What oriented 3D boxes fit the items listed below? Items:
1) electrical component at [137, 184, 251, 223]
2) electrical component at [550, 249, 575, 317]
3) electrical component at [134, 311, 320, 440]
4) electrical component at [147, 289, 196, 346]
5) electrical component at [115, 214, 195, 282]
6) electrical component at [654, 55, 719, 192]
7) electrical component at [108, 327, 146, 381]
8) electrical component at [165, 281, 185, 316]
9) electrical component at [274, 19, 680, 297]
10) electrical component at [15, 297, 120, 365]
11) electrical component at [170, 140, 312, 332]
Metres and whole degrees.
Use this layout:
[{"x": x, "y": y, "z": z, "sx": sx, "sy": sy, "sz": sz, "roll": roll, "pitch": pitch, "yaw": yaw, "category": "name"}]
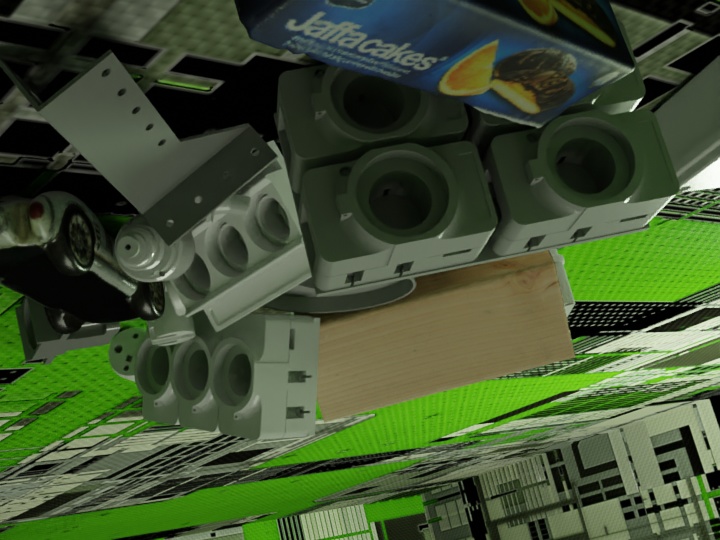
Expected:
[{"x": -0.093, "y": -0.041, "z": 0.605, "sx": 0.061, "sy": 0.035, "sz": 0.035, "roll": 11, "pitch": 159, "yaw": -7, "category": "electrical component"}, {"x": 0.134, "y": 0.024, "z": 0.992, "sx": 0.113, "sy": 0.057, "sz": 0.078, "roll": -14, "pitch": 164, "yaw": -1, "category": "electrical component"}, {"x": -0.106, "y": 0.077, "z": 0.829, "sx": 0.062, "sy": 0.089, "sz": 0.150, "roll": 5, "pitch": 177, "yaw": -45, "category": "electrical component"}, {"x": -0.143, "y": 0.029, "z": 0.798, "sx": 0.040, "sy": 0.046, "sz": 0.040, "roll": -13, "pitch": 164, "yaw": -4, "category": "electrical component"}, {"x": -0.122, "y": -0.013, "z": 0.621, "sx": 0.040, "sy": 0.040, "sz": 0.078, "roll": -16, "pitch": 179, "yaw": 5, "category": "electrical component"}, {"x": 0.260, "y": -0.100, "z": 0.688, "sx": 0.109, "sy": 0.056, "sz": 0.108, "roll": -8, "pitch": 163, "yaw": -21, "category": "electrical component"}, {"x": -0.184, "y": 0.074, "z": 0.917, "sx": 0.045, "sy": 0.045, "sz": 0.055, "roll": -17, "pitch": 163, "yaw": 9, "category": "electrical component"}, {"x": -0.113, "y": 0.007, "z": 0.764, "sx": 0.046, "sy": 0.040, "sz": 0.040, "roll": -18, "pitch": 164, "yaw": -6, "category": "electrical component"}, {"x": 0.058, "y": -0.062, "z": 0.560, "sx": 0.186, "sy": 0.105, "sz": 0.060, "roll": -11, "pitch": 163, "yaw": -10, "category": "electrical component"}, {"x": -0.209, "y": 0.035, "z": 0.772, "sx": 0.064, "sy": 0.042, "sz": 0.081, "roll": -9, "pitch": 164, "yaw": -29, "category": "electrical component"}, {"x": -0.063, "y": -0.021, "z": 0.664, "sx": 0.121, "sy": 0.078, "sz": 0.063, "roll": -29, "pitch": 180, "yaw": 42, "category": "electrical component"}]
